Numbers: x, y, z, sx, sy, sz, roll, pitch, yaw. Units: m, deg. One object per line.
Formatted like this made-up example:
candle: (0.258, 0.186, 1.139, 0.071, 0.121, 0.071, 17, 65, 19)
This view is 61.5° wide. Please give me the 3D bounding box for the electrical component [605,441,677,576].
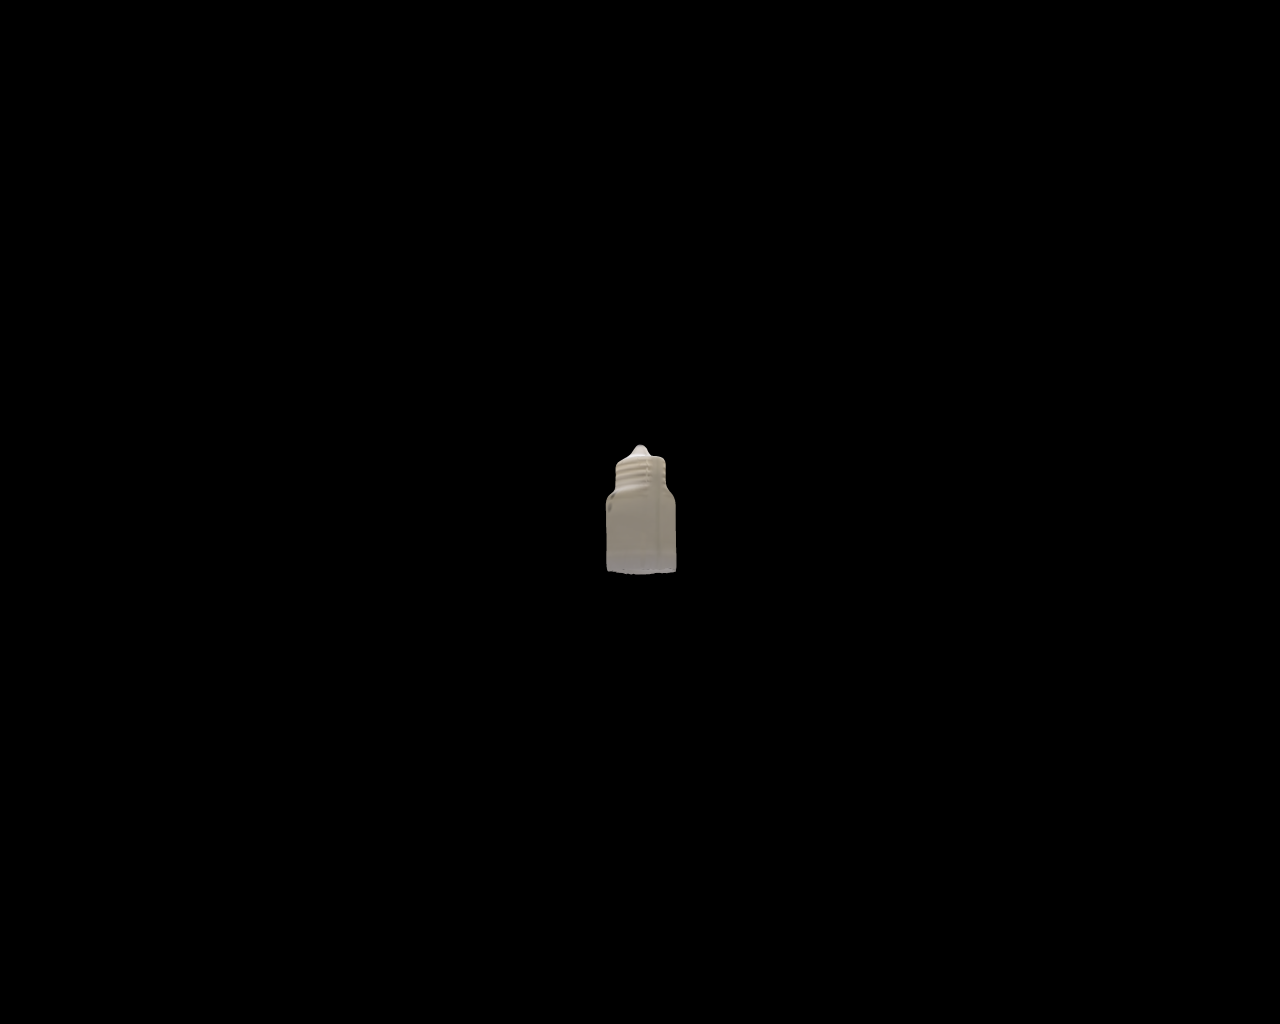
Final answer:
electrical component: (0.001, -0.003, 0.650, 0.043, 0.081, 0.043, 0, -6, 0)
